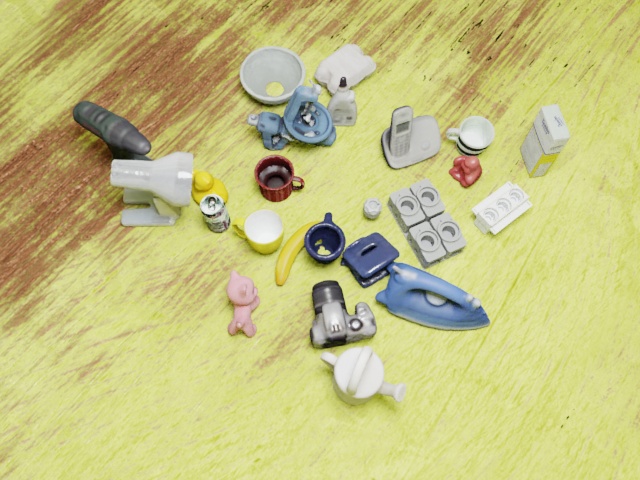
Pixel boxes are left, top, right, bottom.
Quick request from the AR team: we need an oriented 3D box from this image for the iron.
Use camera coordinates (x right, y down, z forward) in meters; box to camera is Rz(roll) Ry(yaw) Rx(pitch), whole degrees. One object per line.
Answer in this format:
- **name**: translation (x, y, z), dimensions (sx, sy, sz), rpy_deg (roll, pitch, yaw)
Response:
- **iron**: translation (0.256, 0.118, 1.221), dimensions (0.258, 0.141, 0.119), rpy_deg (19, 69, 7)

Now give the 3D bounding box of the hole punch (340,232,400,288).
- **hole punch**: translation (0.110, 0.038, 1.278), dimensions (0.109, 0.091, 0.101), rpy_deg (-32, 72, -13)

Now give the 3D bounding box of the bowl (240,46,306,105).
- **bowl**: translation (-0.118, -0.406, 1.461), dimensions (0.167, 0.075, 0.167), rpy_deg (0, 68, -1)

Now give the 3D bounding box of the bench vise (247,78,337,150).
- **bench vise**: translation (-0.063, -0.281, 1.333), dimensions (0.207, 0.220, 0.121), rpy_deg (-15, 69, -6)

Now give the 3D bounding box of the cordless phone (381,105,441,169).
- **cordless phone**: translation (0.220, -0.259, 1.347), dimensions (0.148, 0.185, 0.094), rpy_deg (-23, 70, -9)

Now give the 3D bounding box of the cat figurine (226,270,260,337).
- **cat figurine**: translation (-0.167, 0.133, 1.221), dimensions (0.067, 0.118, 0.128), rpy_deg (2, 68, 0)

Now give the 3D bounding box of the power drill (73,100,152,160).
- **power drill**: translation (-0.451, -0.219, 1.309), dimensions (0.229, 0.208, 0.076), rpy_deg (33, 72, 12)

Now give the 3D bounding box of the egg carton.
- **egg carton**: translation (0.064, -0.438, 1.479), dimensions (0.150, 0.069, 0.107), rpy_deg (-40, 74, -15)

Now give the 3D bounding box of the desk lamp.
- **desk lamp**: translation (-0.363, -0.112, 1.265), dimensions (0.203, 0.213, 0.118), rpy_deg (-3, 68, -2)

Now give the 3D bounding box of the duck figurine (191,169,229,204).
- **duck figurine**: translation (-0.264, -0.126, 1.340), dimensions (0.104, 0.086, 0.077), rpy_deg (39, 73, 14)

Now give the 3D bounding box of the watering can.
- **watering can**: translation (0.085, 0.265, 1.131), dimensions (0.173, 0.194, 0.101), rpy_deg (4, 68, 1)

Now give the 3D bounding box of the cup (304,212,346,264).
- **cup**: translation (0.012, 0.005, 1.288), dimensions (0.091, 0.095, 0.118), rpy_deg (6, 68, 2)

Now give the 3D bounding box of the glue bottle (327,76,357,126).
- **glue bottle**: translation (0.055, -0.337, 1.383), dimensions (0.078, 0.173, 0.037), rpy_deg (2, 68, 1)

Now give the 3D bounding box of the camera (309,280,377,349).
- **camera**: translation (0.041, 0.152, 1.226), dimensions (0.143, 0.101, 0.137), rpy_deg (-10, 69, -5)

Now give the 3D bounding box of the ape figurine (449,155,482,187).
- **ape figurine**: translation (0.354, -0.172, 1.365), dimensions (0.076, 0.092, 0.078), rpy_deg (0, 68, 0)
